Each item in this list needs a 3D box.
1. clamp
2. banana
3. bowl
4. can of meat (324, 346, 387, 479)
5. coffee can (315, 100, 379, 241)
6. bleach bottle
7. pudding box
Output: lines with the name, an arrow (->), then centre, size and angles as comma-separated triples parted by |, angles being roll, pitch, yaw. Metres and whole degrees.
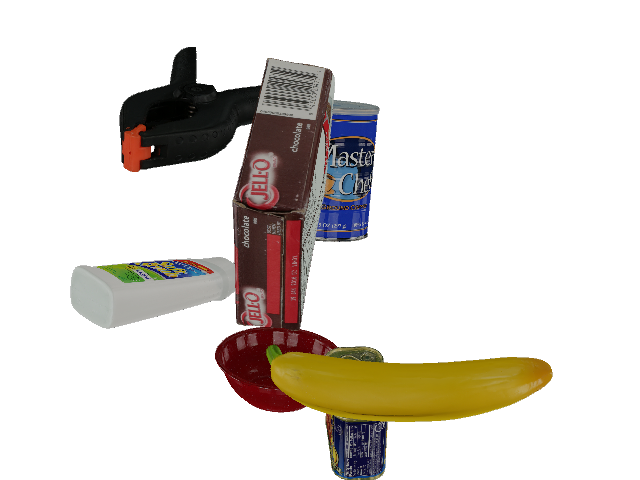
clamp -> -0.093, -0.097, 0.758 | 0.120, 0.039, 0.171 | 19, 30, 30
banana -> 0.048, 0.090, 0.695 | 0.198, 0.037, 0.069 | 4, 32, 16
bowl -> -0.051, 0.167, 1.329 | 0.162, 0.055, 0.162 | 3, 22, -2
can of meat -> 0.033, 0.165, 1.014 | 0.057, 0.084, 0.102 | -2, 33, -4
coffee can -> 0.006, -0.078, 1.147 | 0.103, 0.140, 0.103 | 4, 12, -1
bleach bottle -> -0.208, 0.059, 1.462 | 0.250, 0.068, 0.103 | -10, 26, -44
pudding box -> -0.019, -0.024, 0.552 | 0.039, 0.113, 0.090 | 8, -43, 3
